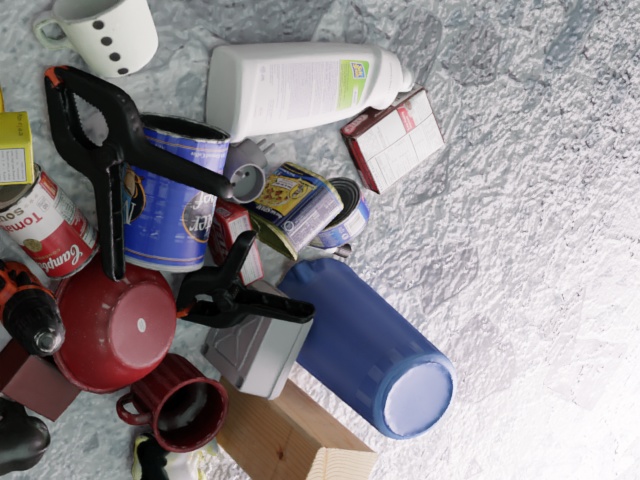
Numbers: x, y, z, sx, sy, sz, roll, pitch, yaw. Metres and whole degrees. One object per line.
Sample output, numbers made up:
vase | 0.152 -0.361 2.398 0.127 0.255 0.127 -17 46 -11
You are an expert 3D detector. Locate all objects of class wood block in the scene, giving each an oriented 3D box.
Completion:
wood block | -0.040 0.231 1.229 0.090 0.206 0.091 15 101 -38

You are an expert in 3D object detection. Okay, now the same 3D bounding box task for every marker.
marker | -0.008 0.002 1.270 0.120 0.020 0.020 16 100 -38

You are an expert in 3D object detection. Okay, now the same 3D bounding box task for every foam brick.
foam brick | -0.296 0.144 1.111 0.051 0.053 0.078 -53 129 -5

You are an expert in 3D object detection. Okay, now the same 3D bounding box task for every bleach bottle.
bleach bottle | -0.001 -0.166 1.175 0.250 0.068 0.103 -8 115 -35

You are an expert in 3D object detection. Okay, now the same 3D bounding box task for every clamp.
clamp | -0.087 0.062 1.143 0.120 0.172 0.039 51 46 -11
clamp | -0.187 -0.083 1.020 0.165 0.036 0.210 -28 92 22

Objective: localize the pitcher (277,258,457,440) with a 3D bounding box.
pitcher | 0.051 0.132 1.224 0.149 0.243 0.145 13 105 -34

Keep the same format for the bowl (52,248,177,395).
bowl | -0.202 0.086 1.115 0.161 0.055 0.162 -8 101 -49

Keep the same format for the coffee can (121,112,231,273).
coffee can | -0.155 -0.050 1.090 0.102 0.103 0.140 3 108 -36

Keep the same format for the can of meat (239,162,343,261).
can of meat | -0.034 -0.035 1.184 0.084 0.102 0.057 -45 128 -13

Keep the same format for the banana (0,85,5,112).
banana | -0.326 -0.130 0.982 0.069 0.037 0.198 -17 119 -8

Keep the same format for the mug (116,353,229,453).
mug | -0.172 0.181 1.195 0.117 0.082 0.093 -12 116 -31

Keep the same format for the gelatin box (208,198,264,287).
gelatin box | -0.099 -0.002 1.170 0.030 0.073 0.089 -28 124 -22

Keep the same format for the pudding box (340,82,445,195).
pudding box | 0.087 -0.122 1.271 0.113 0.039 0.090 -37 128 -14

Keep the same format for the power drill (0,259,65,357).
power drill | -0.318 0.024 0.970 0.057 0.185 0.187 -49 120 -8

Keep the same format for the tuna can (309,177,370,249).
tuna can | 0.014 -0.031 1.228 0.086 0.086 0.033 -42 130 -12

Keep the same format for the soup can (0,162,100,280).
soup can | -0.271 -0.019 1.045 0.068 0.069 0.102 -44 129 -11

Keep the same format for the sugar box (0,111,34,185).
sugar box | -0.341 -0.078 0.926 0.176 0.093 0.048 -3 114 -17
